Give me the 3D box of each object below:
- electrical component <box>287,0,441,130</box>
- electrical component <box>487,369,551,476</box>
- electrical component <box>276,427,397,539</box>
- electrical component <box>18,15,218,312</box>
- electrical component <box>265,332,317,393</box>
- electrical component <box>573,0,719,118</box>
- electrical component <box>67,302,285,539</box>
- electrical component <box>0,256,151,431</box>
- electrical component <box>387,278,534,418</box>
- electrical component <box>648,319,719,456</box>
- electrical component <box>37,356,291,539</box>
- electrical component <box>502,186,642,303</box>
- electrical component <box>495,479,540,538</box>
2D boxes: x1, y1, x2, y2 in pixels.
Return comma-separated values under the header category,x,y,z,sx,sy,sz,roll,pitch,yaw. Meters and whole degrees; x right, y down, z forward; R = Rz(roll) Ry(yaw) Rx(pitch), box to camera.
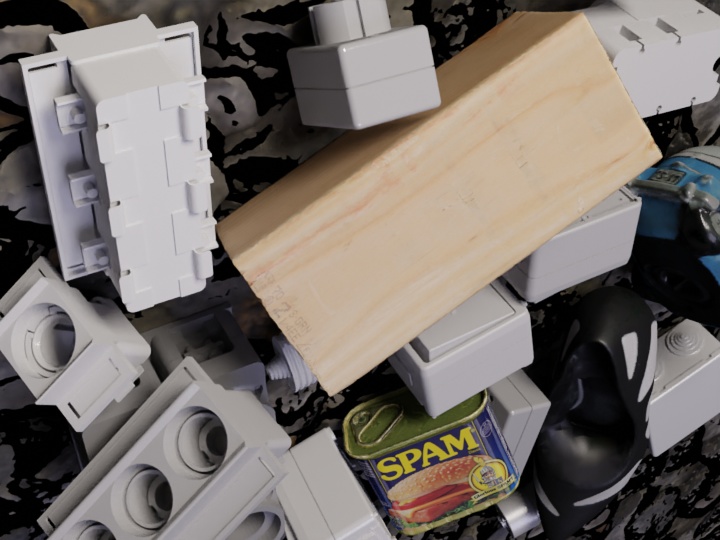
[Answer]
category,x,y,z,sx,sy,sz,roll,pitch,yaw
electrical component,-0.003,-0.111,0.516,0.047,0.066,0.076,-19,107,-22
electrical component,0.088,0.120,0.799,0.076,0.047,0.083,-9,131,-30
electrical component,-0.020,0.168,0.727,0.061,0.096,0.061,-31,139,-3
electrical component,-0.104,-0.045,0.497,0.079,0.063,0.121,-18,135,-22
electrical component,-0.020,0.045,0.655,0.081,0.043,0.043,-25,138,-15
electrical component,0.160,-0.125,0.622,0.089,0.055,0.050,-16,134,-24
electrical component,-0.108,0.122,0.648,0.105,0.060,0.186,-20,136,-20
electrical component,-0.143,0.037,0.541,0.042,0.081,0.064,-45,161,8
electrical component,0.067,0.038,0.698,0.096,0.061,0.061,-28,138,-12
electrical component,0.263,0.097,0.904,0.100,0.048,0.099,-33,139,-6
electrical component,-0.097,0.116,0.552,0.121,0.078,0.063,-47,160,10
electrical component,0.130,-0.028,0.684,0.096,0.061,0.061,-20,136,-20
electrical component,0.149,0.200,0.923,0.065,0.044,0.044,-27,138,-6
